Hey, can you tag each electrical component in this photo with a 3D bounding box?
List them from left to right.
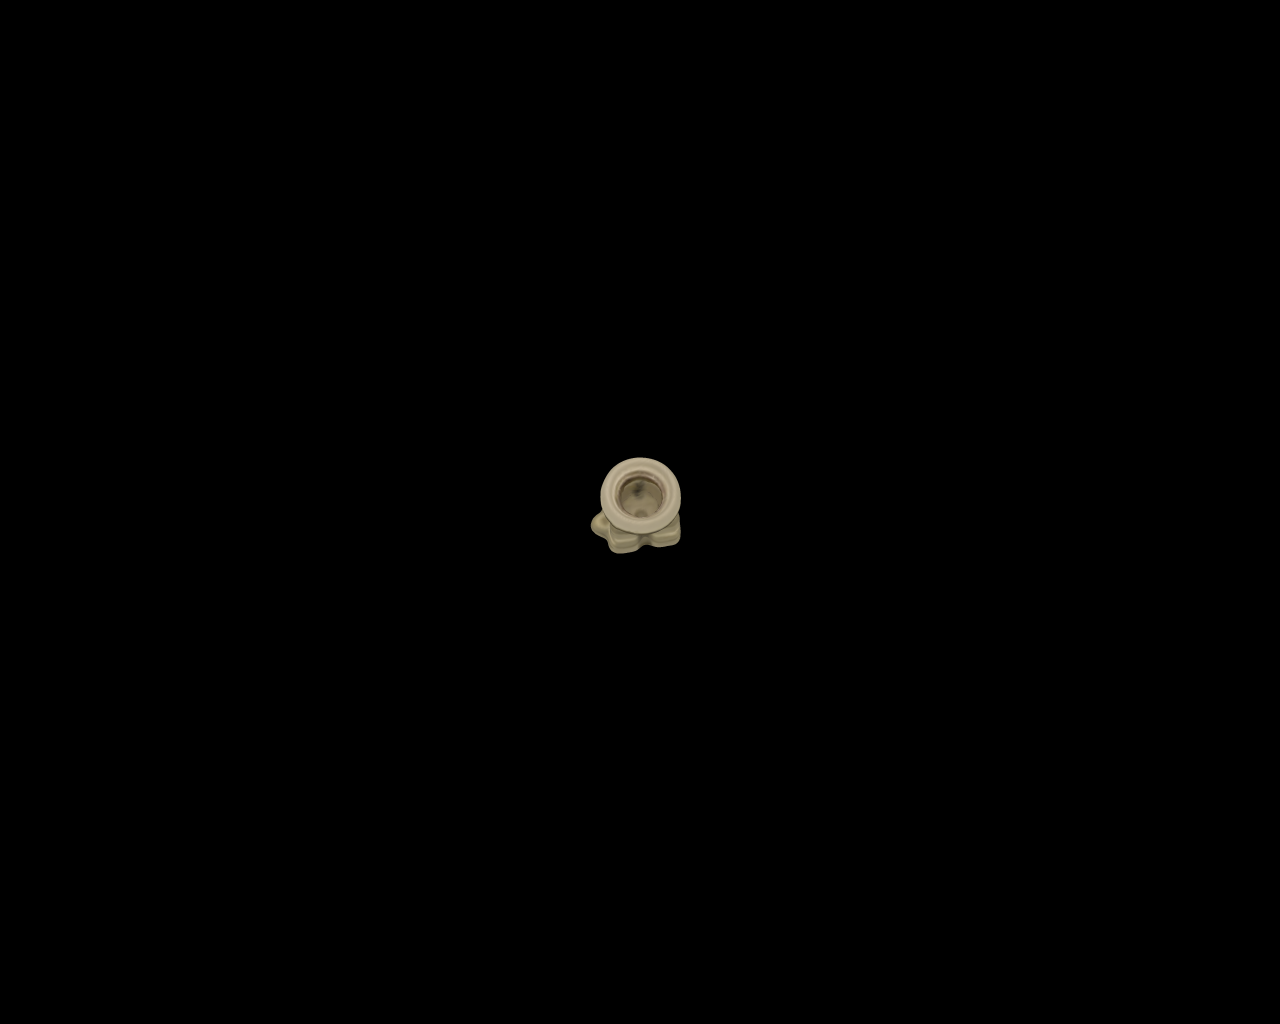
[{"bbox_3d":[0.001,-0.003,0.650,0.066,0.048,0.055,-10,-19,-3],"label":"electrical component"}]
